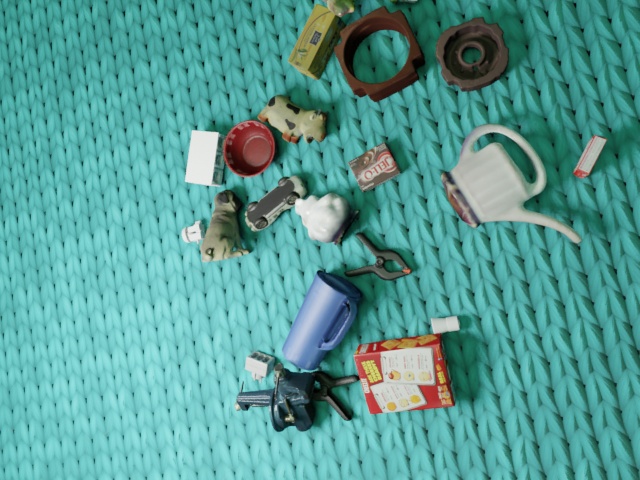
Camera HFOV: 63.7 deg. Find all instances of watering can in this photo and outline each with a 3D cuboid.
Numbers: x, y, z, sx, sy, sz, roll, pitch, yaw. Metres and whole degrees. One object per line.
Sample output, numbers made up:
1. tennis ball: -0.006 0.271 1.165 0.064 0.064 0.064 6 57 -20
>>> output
1. watering can: 0.430 -0.102 1.204 0.222 0.104 0.350 -32 78 17

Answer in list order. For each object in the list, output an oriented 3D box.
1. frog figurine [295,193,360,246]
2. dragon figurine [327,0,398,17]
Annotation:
1. frog figurine: 0.004 -0.068 1.346 0.160 0.125 0.135 32 118 6
2. dragon figurine: 0.107 -0.743 1.326 0.243 0.120 0.415 7 75 8
